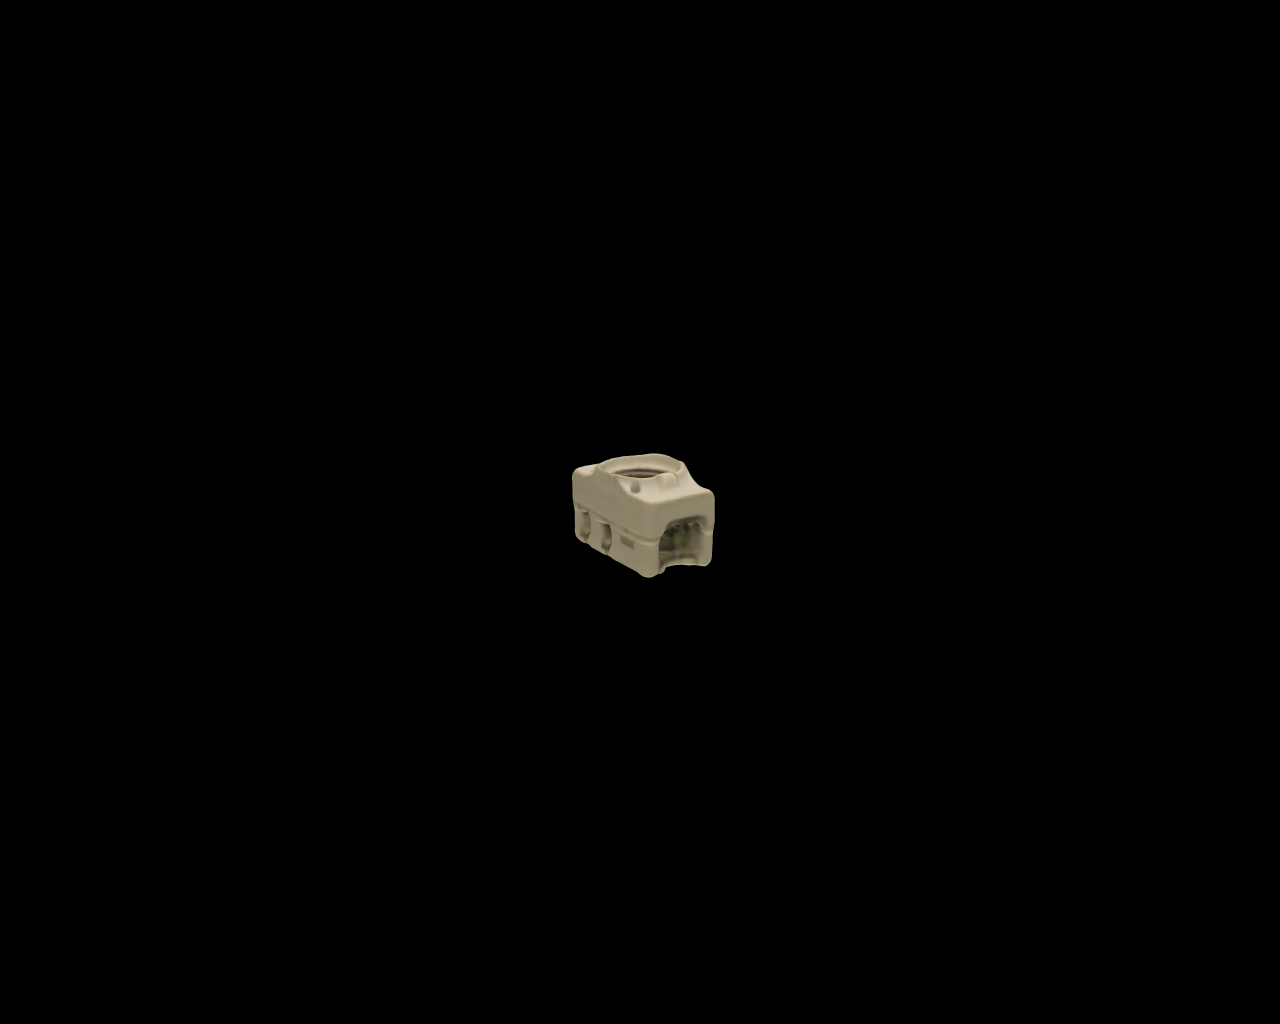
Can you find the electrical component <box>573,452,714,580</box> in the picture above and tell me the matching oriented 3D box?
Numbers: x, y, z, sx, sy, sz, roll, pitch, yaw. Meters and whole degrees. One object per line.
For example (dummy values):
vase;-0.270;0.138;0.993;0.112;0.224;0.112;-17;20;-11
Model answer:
electrical component;0.001;-0.003;0.650;0.050;0.055;0.089;-11;21;-30
